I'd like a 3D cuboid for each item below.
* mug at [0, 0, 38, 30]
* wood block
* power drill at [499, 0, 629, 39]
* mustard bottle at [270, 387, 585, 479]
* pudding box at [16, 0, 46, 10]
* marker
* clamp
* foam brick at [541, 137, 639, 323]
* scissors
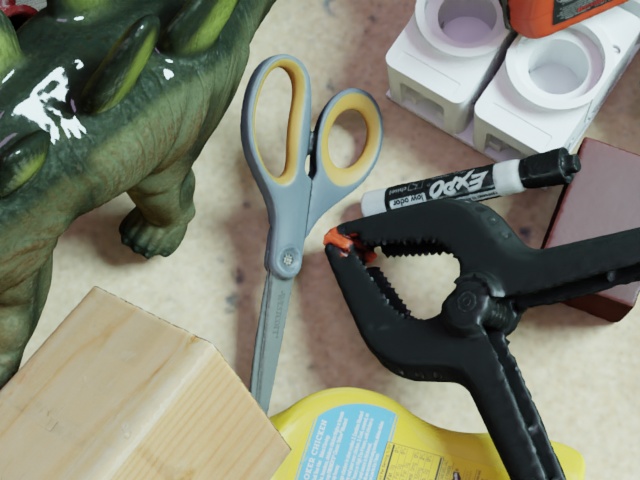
[{"bbox_3d":[-0.203,-0.104,0.597,0.081,0.093,0.117,14,97,15],"label":"mug"},{"bbox_3d":[-0.119,0.134,0.460,0.090,0.090,0.206,20,61,40],"label":"wood block"},{"bbox_3d":[0.123,-0.208,0.540,0.184,0.057,0.188,-25,68,6],"label":"power drill"},{"bbox_3d":[0.026,0.125,0.527,0.192,0.058,0.096,14,72,11],"label":"mustard bottle"},{"bbox_3d":[-0.148,-0.191,0.643,0.113,0.039,0.090,-16,75,4],"label":"pudding box"},{"bbox_3d":[0.076,-0.028,0.554,0.121,0.020,0.020,-12,72,33],"label":"marker"},{"bbox_3d":[0.087,0.027,0.510,0.210,0.036,0.164,35,94,41],"label":"clamp"},{"bbox_3d":[0.145,-0.004,0.551,0.053,0.051,0.078,21,79,10],"label":"foam brick"},{"bbox_3d":[-0.004,0.001,0.580,0.096,0.016,0.202,-8,99,-32],"label":"scissors"}]
